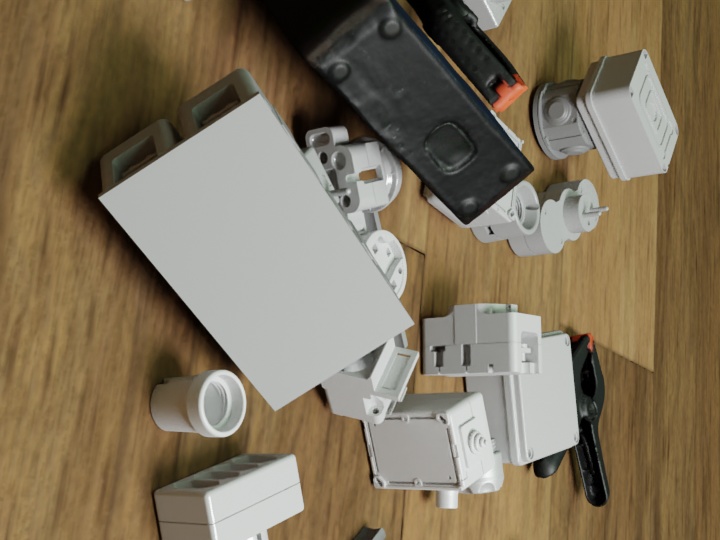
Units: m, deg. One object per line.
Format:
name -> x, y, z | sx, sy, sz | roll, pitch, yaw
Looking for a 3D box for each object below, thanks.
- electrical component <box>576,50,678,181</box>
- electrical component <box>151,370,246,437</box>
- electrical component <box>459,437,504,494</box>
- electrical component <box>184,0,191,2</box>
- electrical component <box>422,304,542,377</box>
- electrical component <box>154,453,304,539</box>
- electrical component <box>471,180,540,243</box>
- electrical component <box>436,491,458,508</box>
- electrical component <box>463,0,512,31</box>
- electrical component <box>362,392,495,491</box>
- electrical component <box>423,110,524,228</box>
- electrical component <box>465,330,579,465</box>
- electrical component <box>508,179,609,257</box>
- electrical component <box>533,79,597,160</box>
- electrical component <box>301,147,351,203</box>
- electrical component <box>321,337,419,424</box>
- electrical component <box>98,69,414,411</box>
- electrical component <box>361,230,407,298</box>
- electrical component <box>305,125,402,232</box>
electrical component -> 0.270, -0.155, 1.085 | 0.113, 0.057, 0.078 | 56, 45, -32
electrical component -> -0.099, 0.081, 0.655 | 0.040, 0.046, 0.040 | 11, 76, -52
electrical component -> 0.098, 0.156, 0.910 | 0.043, 0.043, 0.062 | -2, 85, -53
electrical component -> -0.113, -0.212, 0.678 | 0.075, 0.047, 0.083 | -50, 124, -45
electrical component -> 0.100, 0.058, 0.888 | 0.050, 0.089, 0.055 | 10, 77, -52
electrical component -> -0.077, 0.162, 0.671 | 0.083, 0.047, 0.075 | -14, 96, -53
electrical component -> 0.132, -0.054, 0.983 | 0.055, 0.047, 0.055 | 11, 76, -52
electrical component -> 0.071, 0.162, 0.874 | 0.043, 0.043, 0.062 | 14, 75, -52
electrical component -> 0.118, -0.258, 0.969 | 0.065, 0.077, 0.047 | 55, 45, -32
electrical component -> 0.059, 0.128, 0.818 | 0.061, 0.096, 0.061 | -20, 100, -53
electrical component -> 0.098, -0.092, 0.931 | 0.062, 0.061, 0.096 | 33, 60, -46
electrical component -> 0.146, 0.113, 0.969 | 0.109, 0.056, 0.108 | -3, 87, -53
electrical component -> 0.207, -0.054, 1.061 | 0.138, 0.074, 0.052 | -28, 107, -51
electrical component -> 0.215, -0.156, 1.105 | 0.080, 0.051, 0.080 | 11, 76, -52
electrical component -> -0.041, -0.044, 0.726 | 0.083, 0.076, 0.047 | -53, 126, -43
electrical component -> -0.001, 0.075, 0.769 | 0.063, 0.081, 0.042 | 79, 30, -46
electrical component -> -0.062, -0.017, 0.659 | 0.186, 0.105, 0.060 | 56, 4, -32
electrical component -> 0.000, 0.000, 0.798 | 0.055, 0.047, 0.055 | 11, 76, -52
electrical component -> -0.006, -0.068, 0.793 | 0.057, 0.058, 0.078 | -17, 99, -50
